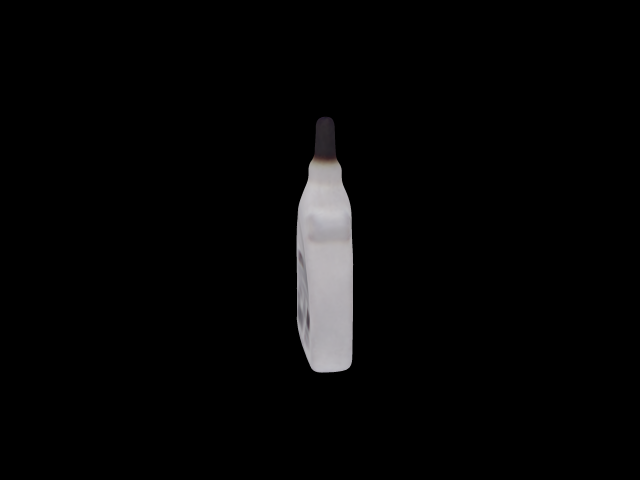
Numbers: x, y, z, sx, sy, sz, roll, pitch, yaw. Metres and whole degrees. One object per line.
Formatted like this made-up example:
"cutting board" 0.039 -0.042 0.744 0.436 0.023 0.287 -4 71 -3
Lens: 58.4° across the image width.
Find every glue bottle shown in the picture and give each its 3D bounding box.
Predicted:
"glue bottle" 0.004 0.001 0.400 0.037 0.173 0.078 -4 24 -9
